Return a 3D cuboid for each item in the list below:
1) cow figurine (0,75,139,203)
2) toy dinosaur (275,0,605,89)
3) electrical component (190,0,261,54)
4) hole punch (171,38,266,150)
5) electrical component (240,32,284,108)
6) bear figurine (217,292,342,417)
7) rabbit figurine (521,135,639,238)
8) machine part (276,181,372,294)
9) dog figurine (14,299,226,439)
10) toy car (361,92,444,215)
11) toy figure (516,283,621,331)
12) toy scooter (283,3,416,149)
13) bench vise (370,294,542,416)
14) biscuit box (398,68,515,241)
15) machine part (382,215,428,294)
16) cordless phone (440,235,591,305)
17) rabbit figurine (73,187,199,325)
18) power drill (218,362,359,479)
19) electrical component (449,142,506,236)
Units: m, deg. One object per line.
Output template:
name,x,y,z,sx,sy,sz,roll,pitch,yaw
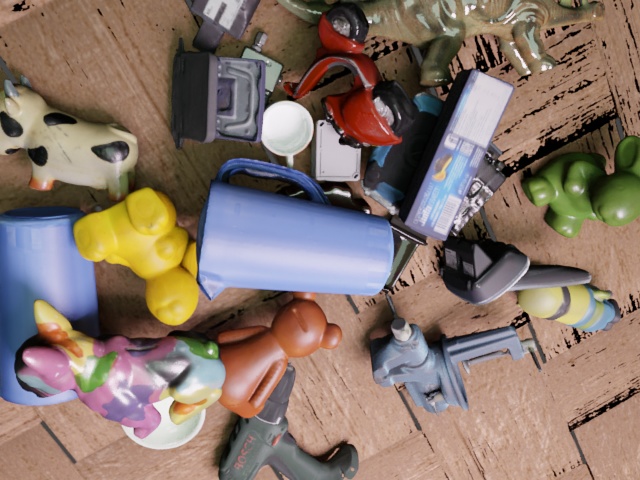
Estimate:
cow figurine,-0.330,-0.128,0.679,0.195,0.085,0.127,11,109,-10
toy dinosaur,0.161,-0.303,0.710,0.472,0.105,0.198,-8,101,-7
electrical component,-0.121,-0.293,0.683,0.075,0.048,0.119,27,138,-13
hole punch,-0.133,-0.183,0.692,0.092,0.116,0.142,-11,113,-40
electrical component,-0.080,-0.228,0.725,0.063,0.021,0.094,21,100,-15
bear figurine,-0.067,0.155,0.771,0.196,0.131,0.120,-35,72,-7
rabbit figurine,0.411,-0.067,0.778,0.159,0.170,0.121,-35,109,2
machine part,-0.002,-0.002,0.785,0.179,0.056,0.179,-2,105,-9
dog figurine,-0.244,0.144,0.645,0.192,0.109,0.219,-27,135,12
toy car,0.129,-0.116,0.749,0.109,0.103,0.161,33,102,-2
toy figure,0.403,0.100,0.866,0.180,0.089,0.082,21,94,-12
toy scooter,0.028,-0.187,0.677,0.135,0.075,0.183,-26,97,29
bench vise,0.205,0.176,0.827,0.241,0.129,0.223,-18,117,14
biscuit box,0.163,-0.103,0.666,0.059,0.063,0.202,21,102,-7
machine part,0.117,0.018,0.818,0.084,0.039,0.139,29,89,-21
cordless phone,0.287,0.041,0.799,0.184,0.147,0.088,-1,97,-8
rabbit figurine,-0.218,0.031,0.705,0.122,0.162,0.173,-29,87,-3
power drill,-0.040,0.326,0.859,0.207,0.086,0.232,32,100,-20
electrical component,0.196,-0.084,0.765,0.058,0.115,0.134,36,97,-22
